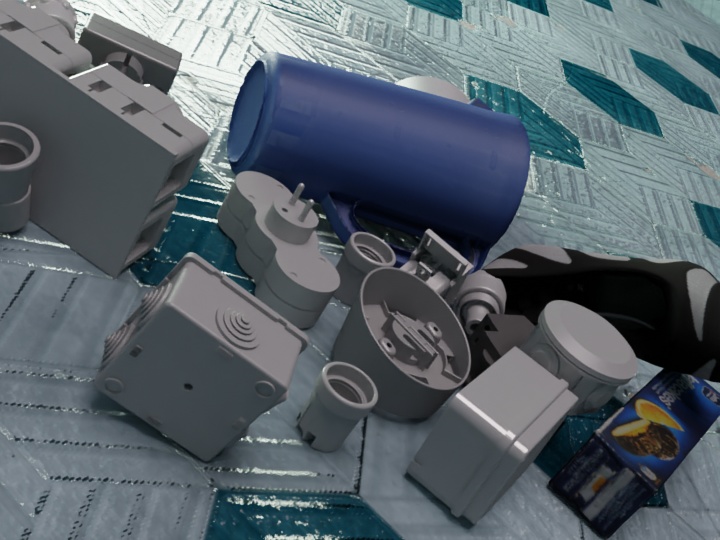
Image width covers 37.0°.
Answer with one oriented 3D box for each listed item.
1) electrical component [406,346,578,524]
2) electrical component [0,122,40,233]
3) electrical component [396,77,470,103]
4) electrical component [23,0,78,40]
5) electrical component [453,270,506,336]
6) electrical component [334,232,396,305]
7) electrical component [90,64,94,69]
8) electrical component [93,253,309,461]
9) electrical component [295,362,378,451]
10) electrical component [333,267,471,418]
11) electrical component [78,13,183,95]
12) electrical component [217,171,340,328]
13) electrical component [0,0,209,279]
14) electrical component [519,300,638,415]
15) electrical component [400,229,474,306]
[{"bbox_3d":[0.092,0.110,0.727,0.057,0.078,0.113,38,30,16],"label":"electrical component"},{"bbox_3d":[-0.228,-0.056,0.686,0.044,0.065,0.044,10,47,-10],"label":"electrical component"},{"bbox_3d":[0.067,-0.135,1.053,0.099,0.099,0.064,22,37,-17],"label":"electrical component"},{"bbox_3d":[-0.257,-0.193,0.887,0.048,0.048,0.062,13,42,-30],"label":"electrical component"},{"bbox_3d":[0.098,0.031,0.885,0.043,0.043,0.062,29,31,-6],"label":"electrical component"},{"bbox_3d":[0.000,0.000,0.837,0.040,0.046,0.040,24,31,-15],"label":"electrical component"},{"bbox_3d":[-0.220,-0.126,0.798,0.095,0.053,0.059,40,17,14],"label":"electrical component"},{"bbox_3d":[-0.092,0.053,0.617,0.100,0.100,0.048,37,32,-15],"label":"electrical component"},{"bbox_3d":[-0.016,0.088,0.689,0.040,0.046,0.040,24,31,-15],"label":"electrical component"},{"bbox_3d":[0.031,0.054,0.767,0.099,0.064,0.099,23,31,-15],"label":"electrical component"},{"bbox_3d":[-0.198,-0.164,0.894,0.083,0.047,0.075,23,31,-16],"label":"electrical component"},{"bbox_3d":[-0.055,-0.030,0.801,0.052,0.073,0.138,7,38,-37],"label":"electrical component"},{"bbox_3d":[-0.206,-0.096,0.726,0.186,0.105,0.060,35,29,4],"label":"electrical component"},{"bbox_3d":[0.159,0.065,0.790,0.080,0.051,0.080,24,31,-15],"label":"electrical component"},{"bbox_3d":[0.048,0.012,0.842,0.042,0.081,0.064,42,53,16],"label":"electrical component"}]
